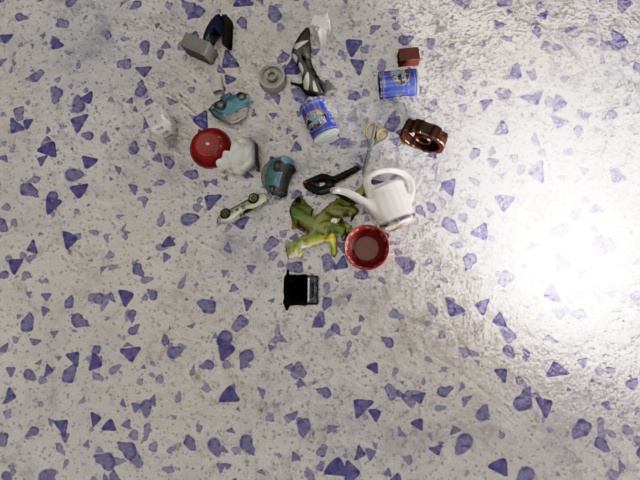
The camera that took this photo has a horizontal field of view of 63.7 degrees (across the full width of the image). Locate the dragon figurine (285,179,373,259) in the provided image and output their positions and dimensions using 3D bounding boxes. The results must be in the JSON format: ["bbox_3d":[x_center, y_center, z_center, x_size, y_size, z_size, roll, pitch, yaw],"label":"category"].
[{"bbox_3d":[0.006,-0.093,1.842,0.243,0.120,0.417,23,67,12],"label":"dragon figurine"}]

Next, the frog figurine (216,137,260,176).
[{"bbox_3d":[-0.301,-0.302,1.878,0.160,0.123,0.136,-7,101,-9],"label":"frog figurine"}]

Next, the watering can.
[{"bbox_3d":[0.206,-0.132,1.791,0.350,0.103,0.225,-18,84,-29],"label":"watering can"}]
